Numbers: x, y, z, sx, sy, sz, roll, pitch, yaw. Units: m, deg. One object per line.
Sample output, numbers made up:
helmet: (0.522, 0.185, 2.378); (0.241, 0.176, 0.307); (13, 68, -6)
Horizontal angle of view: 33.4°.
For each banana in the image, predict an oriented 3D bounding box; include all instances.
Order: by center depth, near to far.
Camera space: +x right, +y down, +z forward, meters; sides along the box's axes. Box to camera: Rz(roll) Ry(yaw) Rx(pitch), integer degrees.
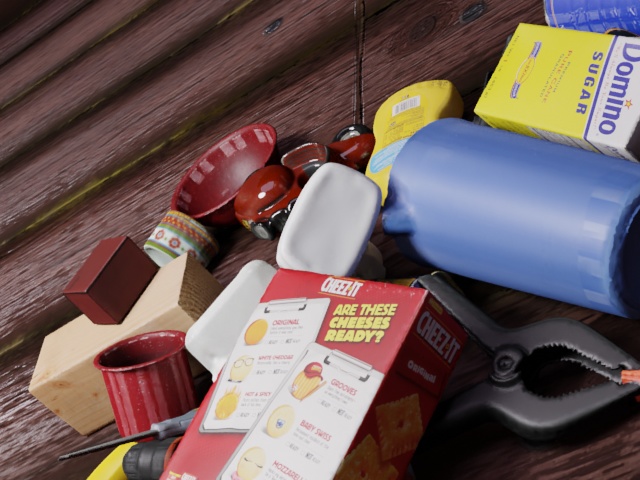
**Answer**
banana: (-0.209, 0.252, 1.005); (0.070, 0.037, 0.197); (-17, 28, 37)

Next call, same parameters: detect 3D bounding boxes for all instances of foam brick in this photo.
foam brick: (-0.218, 0.042, 1.110); (0.053, 0.051, 0.078); (-6, 44, 49)

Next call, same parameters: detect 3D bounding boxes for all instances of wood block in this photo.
wood block: (-0.196, 0.113, 1.134); (0.206, 0.090, 0.091); (-30, 31, 21)

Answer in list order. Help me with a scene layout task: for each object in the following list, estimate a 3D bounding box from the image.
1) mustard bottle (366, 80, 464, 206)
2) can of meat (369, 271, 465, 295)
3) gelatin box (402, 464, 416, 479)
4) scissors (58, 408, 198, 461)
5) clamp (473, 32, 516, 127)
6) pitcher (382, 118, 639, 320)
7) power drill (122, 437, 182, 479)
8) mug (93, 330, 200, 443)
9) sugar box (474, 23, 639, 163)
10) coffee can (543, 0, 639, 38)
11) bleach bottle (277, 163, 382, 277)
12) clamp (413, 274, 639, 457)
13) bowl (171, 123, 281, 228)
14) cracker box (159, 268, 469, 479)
mustard bottle: (0.094, -0.082, 1.082); (0.096, 0.058, 0.191); (-19, 36, 26)
can of meat: (0.064, 0.077, 0.906); (0.084, 0.057, 0.102); (-5, 45, 49)
gelatin box: (0.030, 0.194, 0.818); (0.089, 0.030, 0.073); (-35, 31, 10)
scissors: (-0.117, 0.162, 0.921); (0.096, 0.016, 0.201); (-11, 0, 39)
clamp: (0.160, -0.108, 0.996); (0.039, 0.120, 0.171); (13, 71, 6)
pitcher: (0.181, -0.022, 0.845); (0.243, 0.144, 0.149); (20, 77, 54)
power drill: (-0.139, 0.235, 0.894); (0.185, 0.057, 0.187); (-9, 29, 39)
mug: (-0.169, 0.140, 1.034); (0.093, 0.081, 0.117); (-22, 18, -32)
sugar box: (0.214, -0.123, 0.876); (0.176, 0.048, 0.093); (24, 86, 56)
coffee can: (0.295, -0.230, 0.995); (0.102, 0.102, 0.141); (-52, 31, -18)
bleach bottle: (-0.006, 0.001, 0.988); (0.102, 0.068, 0.251); (-65, 4, -11)
clamp: (0.138, 0.090, 0.782); (0.210, 0.036, 0.164); (-7, 53, 30)
bowl: (-0.103, -0.068, 1.299); (0.162, 0.055, 0.162); (-30, 31, 20)
cracker box: (-0.008, 0.133, 0.784); (0.164, 0.072, 0.213); (7, 61, 47)
